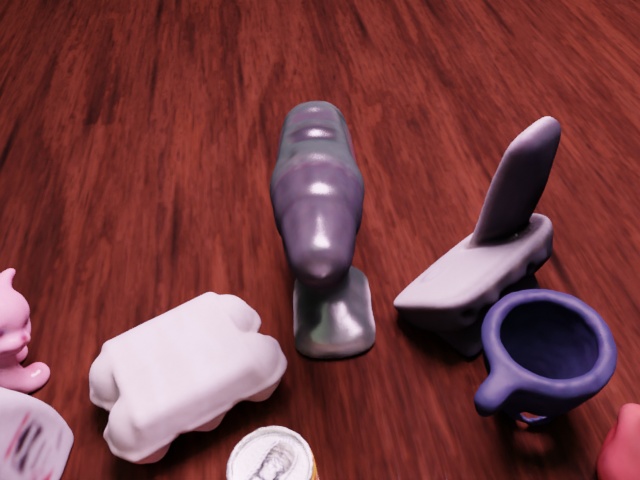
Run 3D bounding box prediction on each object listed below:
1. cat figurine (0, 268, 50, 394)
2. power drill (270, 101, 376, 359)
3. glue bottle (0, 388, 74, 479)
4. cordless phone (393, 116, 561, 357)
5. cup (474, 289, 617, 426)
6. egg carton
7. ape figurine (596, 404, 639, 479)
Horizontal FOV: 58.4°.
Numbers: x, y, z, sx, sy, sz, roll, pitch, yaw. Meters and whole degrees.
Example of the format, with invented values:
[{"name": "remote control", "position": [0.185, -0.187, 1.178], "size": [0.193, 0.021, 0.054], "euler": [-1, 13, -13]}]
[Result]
[{"name": "cat figurine", "position": [-0.289, 0.089, 0.476], "size": [0.067, 0.118, 0.128], "euler": [28, 55, 29]}, {"name": "power drill", "position": [0.004, 0.002, 0.466], "size": [0.075, 0.209, 0.229], "euler": [-6, 46, 1]}, {"name": "glue bottle", "position": [-0.228, 0.128, 0.393], "size": [0.037, 0.173, 0.078], "euler": [-1, 46, 6]}, {"name": "cordless phone", "position": [0.134, -0.006, 0.476], "size": [0.093, 0.185, 0.148], "euler": [33, 58, 32]}, {"name": "cup", "position": [0.155, 0.106, 0.429], "size": [0.118, 0.095, 0.091], "euler": [-34, 52, -24]}, {"name": "egg carton", "position": [-0.109, 0.109, 0.471], "size": [0.150, 0.069, 0.107], "euler": [-27, 49, -19]}, {"name": "ape figurine", "position": [0.232, 0.142, 0.388], "size": [0.076, 0.092, 0.077], "euler": [-10, 46, -3]}]
